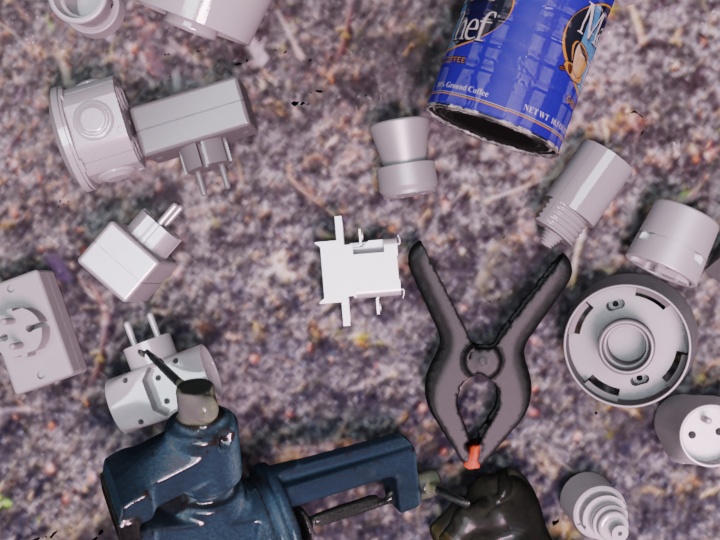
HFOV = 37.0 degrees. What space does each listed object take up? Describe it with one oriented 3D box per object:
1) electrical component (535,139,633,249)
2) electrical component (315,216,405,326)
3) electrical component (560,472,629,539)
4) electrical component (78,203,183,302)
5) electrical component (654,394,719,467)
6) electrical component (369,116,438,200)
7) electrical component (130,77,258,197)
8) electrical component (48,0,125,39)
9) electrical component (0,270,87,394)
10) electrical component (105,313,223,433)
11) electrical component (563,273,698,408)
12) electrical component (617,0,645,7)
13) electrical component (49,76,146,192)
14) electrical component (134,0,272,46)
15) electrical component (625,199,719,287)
[{"bbox_3d":[0.161,-0.051,0.796,0.043,0.043,0.081,35,91,3],"label":"electrical component"},{"bbox_3d":[0.000,0.000,0.805,0.064,0.042,0.081,-5,89,-1],"label":"electrical component"},{"bbox_3d":[0.174,0.175,0.778,0.040,0.078,0.040,-1,99,-8],"label":"electrical component"},{"bbox_3d":[-0.159,-0.020,0.800,0.047,0.066,0.076,41,91,2],"label":"electrical component"},{"bbox_3d":[0.260,0.112,0.772,0.079,0.077,0.043,-7,88,2],"label":"electrical component"},{"bbox_3d":[0.033,-0.083,0.802,0.045,0.045,0.055,-9,89,3],"label":"electrical component"},{"bbox_3d":[-0.118,-0.094,0.808,0.083,0.047,0.075,-17,88,2],"label":"electrical component"},{"bbox_3d":[-0.205,-0.201,0.810,0.045,0.055,0.045,0,89,3],"label":"electrical component"},{"bbox_3d":[-0.248,0.046,0.798,0.047,0.076,0.083,-20,88,2],"label":"electrical component"},{"bbox_3d":[-0.154,0.072,0.809,0.077,0.043,0.079,-21,88,3],"label":"electrical component"},{"bbox_3d":[0.199,0.053,0.795,0.099,0.064,0.099,1,93,16],"label":"electrical component"},{"bbox_3d":[0.201,-0.231,0.798,0.043,0.043,0.062,-23,87,2],"label":"electrical component"},{"bbox_3d":[-0.195,-0.102,0.797,0.051,0.080,0.080,-17,88,-3],"label":"electrical component"},{"bbox_3d":[-0.114,-0.205,0.788,0.099,0.099,0.064,22,97,3],"label":"electrical component"},{"bbox_3d":[0.230,-0.020,0.788,0.055,0.055,0.047,26,87,3],"label":"electrical component"}]
